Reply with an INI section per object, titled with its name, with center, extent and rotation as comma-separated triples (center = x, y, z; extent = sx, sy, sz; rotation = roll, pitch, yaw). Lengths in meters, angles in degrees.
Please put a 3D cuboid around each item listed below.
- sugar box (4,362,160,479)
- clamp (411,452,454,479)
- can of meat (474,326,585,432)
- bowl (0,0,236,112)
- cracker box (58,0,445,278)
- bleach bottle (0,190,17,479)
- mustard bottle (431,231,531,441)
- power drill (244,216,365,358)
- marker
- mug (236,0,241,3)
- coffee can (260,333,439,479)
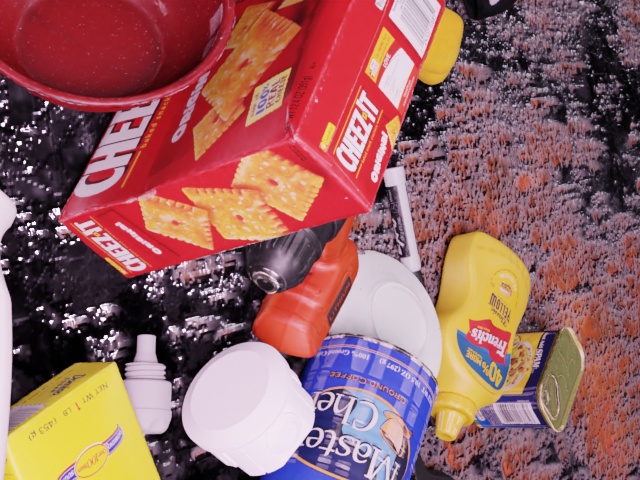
[sugar box]
center = -0.131, 0.170, 0.624
extent = 0.093, 0.048, 0.176
rotation = -36, 111, -49
[clamp]
center = 0.072, 0.230, 0.880
extent = 0.210, 0.036, 0.164
rotation = 52, 47, -29
[can of meat]
center = 0.194, 0.132, 1.013
extent = 0.057, 0.084, 0.102
rotation = 58, 44, -29
[bowl]
center = -0.133, -0.132, 0.630
extent = 0.162, 0.055, 0.162
rotation = 7, 61, -13
[cracker box]
center = -0.045, -0.076, 0.638
extent = 0.072, 0.214, 0.164
rotation = 43, 52, -31
[bleach bottle]
center = -0.195, 0.062, 0.538
extent = 0.102, 0.068, 0.251
rotation = 16, 69, -27
[mustard bottle]
center = 0.136, 0.093, 0.967
extent = 0.096, 0.058, 0.191
rotation = 43, 53, -32
[power drill]
center = -0.005, 0.001, 0.722
extent = 0.188, 0.057, 0.184
rotation = 103, 13, -53
[marker]
center = 0.075, -0.004, 0.938
extent = 0.020, 0.020, 0.121
rotation = -16, 97, -52
[mug]
center = -0.053, -0.192, 0.720
extent = 0.081, 0.093, 0.117
rotation = 80, -13, -50
[coffee can]
center = 0.018, 0.153, 0.771
extent = 0.102, 0.103, 0.140
rotation = 50, 48, -34
